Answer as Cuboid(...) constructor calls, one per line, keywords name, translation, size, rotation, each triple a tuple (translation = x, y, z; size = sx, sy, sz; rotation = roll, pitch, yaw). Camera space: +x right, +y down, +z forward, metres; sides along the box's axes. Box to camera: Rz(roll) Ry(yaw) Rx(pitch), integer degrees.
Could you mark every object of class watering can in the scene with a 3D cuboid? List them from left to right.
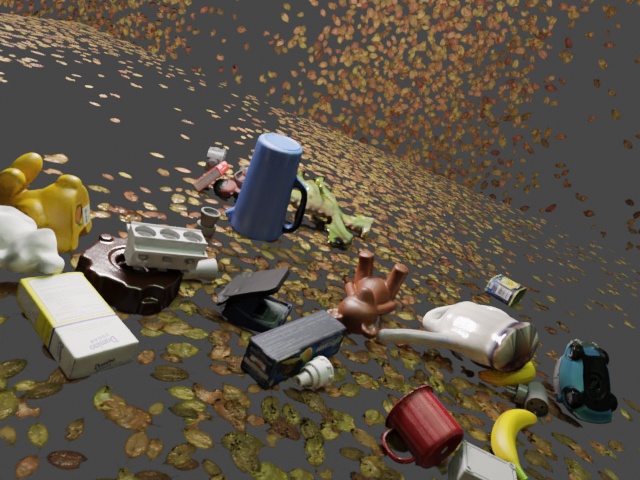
Cuboid(name="watering can", translation=(0.299, 0.199, 1.060), size=(0.349, 0.103, 0.226), rotation=(-8, 19, -39))

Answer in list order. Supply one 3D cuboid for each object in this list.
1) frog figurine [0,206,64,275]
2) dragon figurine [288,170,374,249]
Cuboid(name="frog figurine", translation=(-0.470, 0.011, 0.784), size=(0.158, 0.122, 0.139), rotation=(38, 8, -16))
Cuboid(name="dragon figurine", translation=(0.004, -0.072, 1.423), size=(0.410, 0.120, 0.247), rotation=(3, 37, -48))
